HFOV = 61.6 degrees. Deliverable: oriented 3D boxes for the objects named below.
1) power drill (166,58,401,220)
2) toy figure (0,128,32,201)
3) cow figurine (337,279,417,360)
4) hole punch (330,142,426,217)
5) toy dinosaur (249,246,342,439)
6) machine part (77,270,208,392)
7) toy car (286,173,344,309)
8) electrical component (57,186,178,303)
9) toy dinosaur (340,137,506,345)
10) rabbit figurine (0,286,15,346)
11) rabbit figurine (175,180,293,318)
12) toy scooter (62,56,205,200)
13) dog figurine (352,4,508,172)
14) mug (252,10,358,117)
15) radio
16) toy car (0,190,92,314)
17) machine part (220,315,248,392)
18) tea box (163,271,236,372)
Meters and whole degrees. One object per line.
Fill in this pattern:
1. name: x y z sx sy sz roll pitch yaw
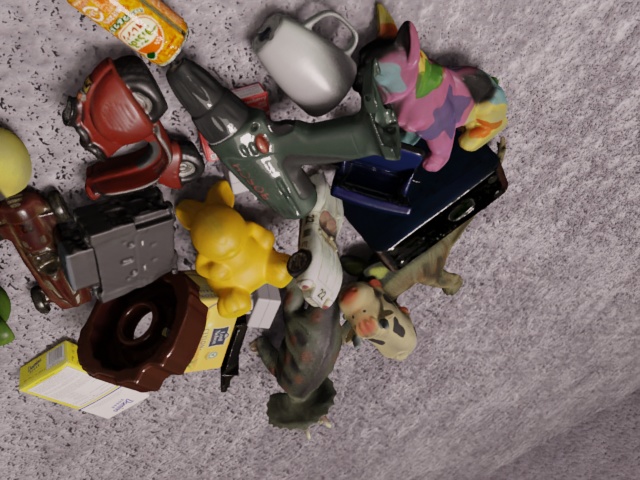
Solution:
1. power drill: -0.026 -0.123 0.584 0.207 0.086 0.231 -17 132 17
2. toy figure: -0.382 -0.058 0.531 0.180 0.082 0.089 -31 155 -10
3. cow figurine: 0.090 0.129 0.847 0.085 0.127 0.194 -34 131 12
4. hole punch: 0.071 -0.075 0.718 0.142 0.092 0.115 13 167 -1
5. toy dinosaur: -0.018 0.179 0.899 0.131 0.192 0.404 -8 135 -27
6. machine part: -0.234 0.115 0.719 0.179 0.179 0.056 -34 143 3
7. toy car: -0.002 -0.002 0.731 0.056 0.202 0.073 -17 139 23
8. electrical component: -0.243 0.009 0.651 0.134 0.058 0.114 -24 139 -31
9. toy dinosaur: 0.165 0.028 0.930 0.471 0.105 0.198 -47 134 11
10. rabbit figurine: -0.401 0.063 0.605 0.121 0.159 0.170 -33 155 -13
11. rabbit figurine: -0.115 -0.001 0.691 0.122 0.162 0.173 -28 161 -2
12. toy scooter: -0.217 -0.106 0.589 0.135 0.075 0.183 -26 144 -4
13. dog figurine: 0.140 -0.204 0.684 0.191 0.109 0.219 -31 137 1
14. mug: -0.014 -0.209 0.604 0.107 0.081 0.109 28 118 -36
15. radio: 0.155 -0.067 0.803 0.229 0.131 0.073 -38 140 8
16. toy car: -0.334 0.024 0.663 0.089 0.053 0.201 -20 137 -18
17. machine part: -0.148 0.187 0.927 0.039 0.084 0.138 18 114 -10
18. tea box: -0.191 0.129 0.839 0.098 0.068 0.169 -2 131 -29
